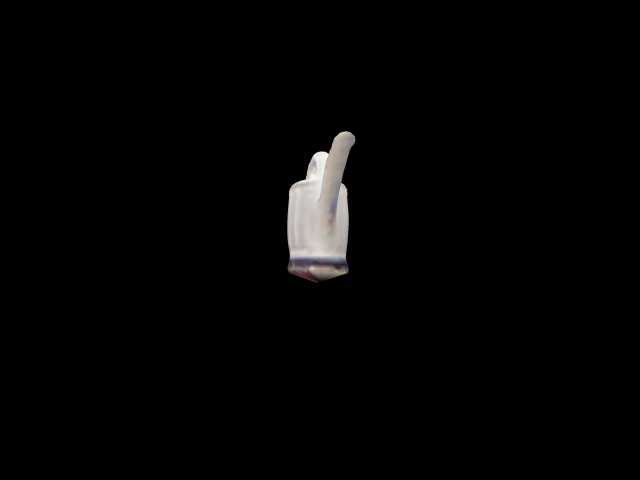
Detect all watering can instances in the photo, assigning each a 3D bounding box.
[{"bbox_3d":[0.003,-0.043,0.850,0.104,0.226,0.346,1,-5,-9],"label":"watering can"}]
